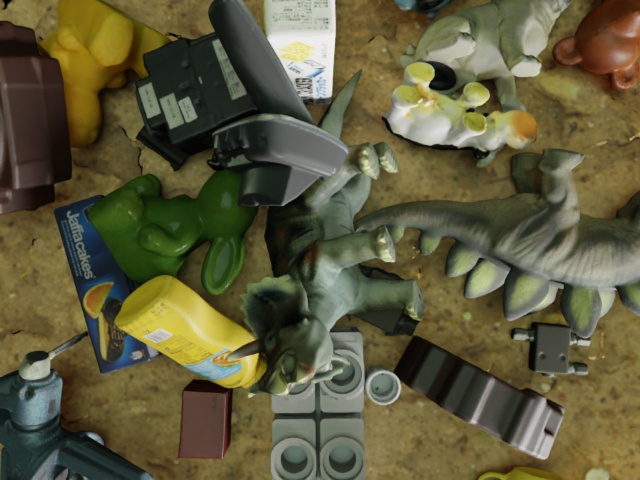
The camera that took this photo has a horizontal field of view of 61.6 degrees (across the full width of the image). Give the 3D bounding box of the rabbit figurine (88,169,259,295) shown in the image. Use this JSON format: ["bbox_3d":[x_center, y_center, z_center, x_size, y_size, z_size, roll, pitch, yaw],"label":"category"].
[{"bbox_3d":[-0.143,-0.014,0.606,0.170,0.121,0.159,-23,96,5],"label":"rabbit figurine"}]

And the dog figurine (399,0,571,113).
[{"bbox_3d":[0.200,-0.259,0.638,0.172,0.121,0.190,19,70,5],"label":"dog figurine"}]

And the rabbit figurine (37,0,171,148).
[{"bbox_3d":[-0.284,-0.197,0.625,0.162,0.122,0.173,27,107,4],"label":"rabbit figurine"}]

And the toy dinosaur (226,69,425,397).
[{"bbox_3d":[-0.004,-0.009,0.594,0.192,0.131,0.405,-18,51,20],"label":"toy dinosaur"}]

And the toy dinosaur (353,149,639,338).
[{"bbox_3d":[0.253,-0.003,0.614,0.472,0.105,0.198,13,92,12],"label":"toy dinosaur"}]

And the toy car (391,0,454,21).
[{"bbox_3d":[0.143,-0.329,0.626,0.162,0.103,0.109,-30,86,9],"label":"toy car"}]

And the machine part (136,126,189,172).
[{"bbox_3d":[-0.159,-0.158,0.657,0.084,0.039,0.139,40,90,7],"label":"machine part"}]

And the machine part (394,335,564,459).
[{"bbox_3d":[0.165,0.161,0.576,0.179,0.179,0.056,27,85,2],"label":"machine part"}]

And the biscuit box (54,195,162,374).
[{"bbox_3d":[-0.248,0.050,0.637,0.063,0.059,0.202,-18,87,0],"label":"biscuit box"}]

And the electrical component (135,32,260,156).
[{"bbox_3d":[-0.138,-0.164,0.603,0.134,0.058,0.115,-19,81,8],"label":"electrical component"}]

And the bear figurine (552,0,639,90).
[{"bbox_3d":[0.362,-0.286,0.613,0.120,0.132,0.196,28,82,4],"label":"bear figurine"}]

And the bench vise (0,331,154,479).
[{"bbox_3d":[-0.271,0.239,0.590,0.241,0.129,0.223,17,96,19],"label":"bench vise"}]

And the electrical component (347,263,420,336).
[{"bbox_3d":[0.070,0.073,0.632,0.102,0.045,0.078,18,95,13],"label":"electrical component"}]

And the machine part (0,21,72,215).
[{"bbox_3d":[-0.383,-0.133,0.588,0.202,0.087,0.200,8,108,18],"label":"machine part"}]

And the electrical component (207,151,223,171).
[{"bbox_3d":[-0.085,-0.133,0.649,0.075,0.048,0.119,14,87,1],"label":"electrical component"}]

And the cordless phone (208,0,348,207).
[{"bbox_3d":[-0.068,-0.128,0.513,0.089,0.147,0.184,-37,110,-24],"label":"cordless phone"}]

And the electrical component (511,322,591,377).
[{"bbox_3d":[0.276,0.132,0.647,0.094,0.021,0.063,6,88,0],"label":"electrical component"}]

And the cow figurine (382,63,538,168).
[{"bbox_3d":[0.157,-0.131,0.623,0.167,0.098,0.068,22,65,0],"label":"cow figurine"}]
